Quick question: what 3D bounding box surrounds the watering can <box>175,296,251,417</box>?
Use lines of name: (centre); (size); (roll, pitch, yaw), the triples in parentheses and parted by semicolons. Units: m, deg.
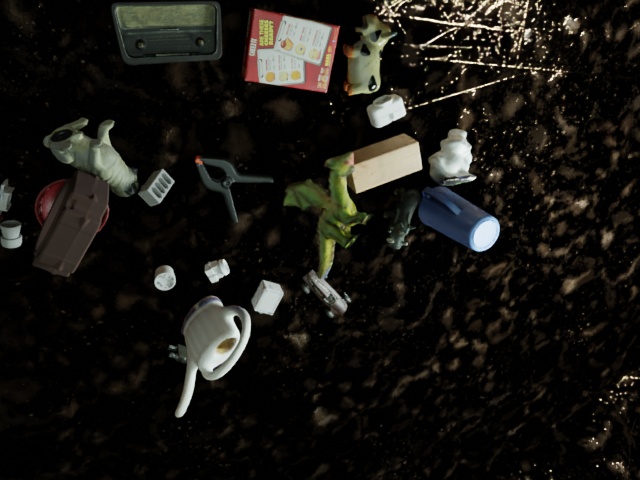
watering can: (-0.330, 0.308, 1.455); (0.103, 0.346, 0.228); (32, 12, -49)

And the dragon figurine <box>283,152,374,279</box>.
dragon figurine: (0.004, -0.073, 1.443); (0.243, 0.402, 0.124); (38, 35, 4)

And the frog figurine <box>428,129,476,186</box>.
frog figurine: (0.388, -0.246, 1.536); (0.137, 0.161, 0.122); (-7, -8, -8)
